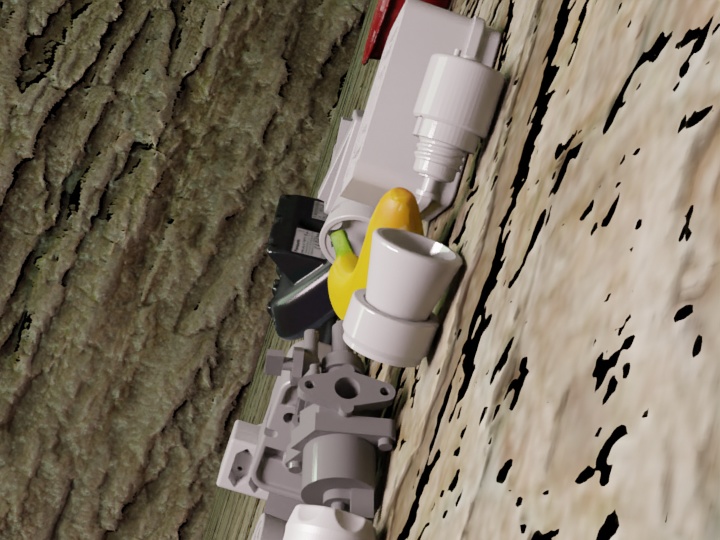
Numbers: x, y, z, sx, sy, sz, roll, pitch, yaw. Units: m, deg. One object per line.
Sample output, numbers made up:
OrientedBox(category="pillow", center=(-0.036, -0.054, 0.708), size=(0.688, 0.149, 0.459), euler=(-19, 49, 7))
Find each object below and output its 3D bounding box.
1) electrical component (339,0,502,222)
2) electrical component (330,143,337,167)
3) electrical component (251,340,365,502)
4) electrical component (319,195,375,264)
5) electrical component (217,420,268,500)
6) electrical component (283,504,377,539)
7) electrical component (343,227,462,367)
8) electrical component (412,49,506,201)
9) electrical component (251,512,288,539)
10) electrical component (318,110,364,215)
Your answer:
OrientedBox(category="electrical component", center=(0.034, -0.090, 0.626), size=(0.078, 0.057, 0.113), euler=(142, 145, -80))
OrientedBox(category="electrical component", center=(-0.002, -0.085, 0.976), size=(0.055, 0.055, 0.047), euler=(-79, 5, -51))
OrientedBox(category="electrical component", center=(-0.034, 0.097, 0.716), size=(0.059, 0.054, 0.095), euler=(-83, 12, -62))
OrientedBox(category="electrical component", center=(0.003, -0.032, 0.761), size=(0.047, 0.055, 0.055), euler=(-73, 4, -46))
OrientedBox(category="electrical component", center=(-0.082, 0.158, 0.930), size=(0.076, 0.066, 0.047), euler=(-90, 19, -72))
OrientedBox(category="electrical component", center=(-0.018, 0.141, 0.487), size=(0.043, 0.043, 0.062), euler=(122, 164, -67))
OrientedBox(category="electrical component", center=(0.019, 0.013, 0.515), size=(0.045, 0.045, 0.055), euler=(-92, 20, -74))
OrientedBox(category="electrical component", center=(0.046, -0.074, 0.551), size=(0.040, 0.040, 0.078), euler=(-130, 58, -83))
OrientedBox(category="electrical component", center=(-0.038, 0.165, 0.585), size=(0.055, 0.047, 0.055), euler=(-162, 90, -84))
OrientedBox(category="electrical component", center=(0.003, -0.074, 0.851), size=(0.061, 0.061, 0.096), euler=(-96, 24, -76))
